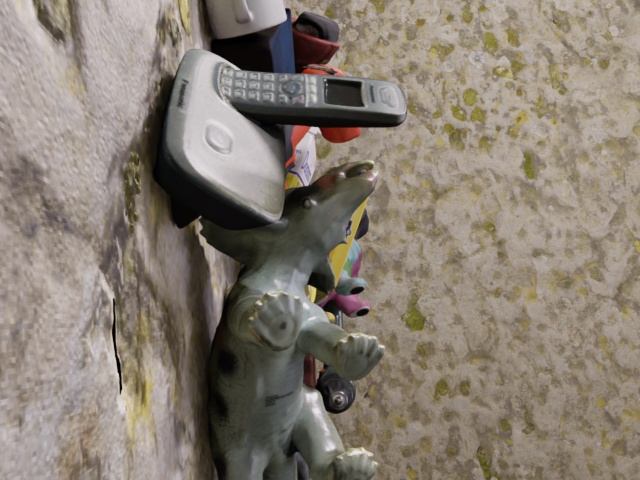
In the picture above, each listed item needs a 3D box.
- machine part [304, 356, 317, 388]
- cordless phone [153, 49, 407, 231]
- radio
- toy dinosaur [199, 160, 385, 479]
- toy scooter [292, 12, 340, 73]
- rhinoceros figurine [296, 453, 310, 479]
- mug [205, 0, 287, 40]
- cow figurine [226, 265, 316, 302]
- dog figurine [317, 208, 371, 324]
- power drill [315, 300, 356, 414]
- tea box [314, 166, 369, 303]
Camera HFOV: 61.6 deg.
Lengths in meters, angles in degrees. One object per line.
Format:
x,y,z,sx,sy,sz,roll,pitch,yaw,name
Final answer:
-0.048,0.281,0.957,0.201,0.087,0.201,-88,176,-81,machine part
-0.021,-0.075,0.408,0.088,0.184,0.147,93,-5,-50,cordless phone
-0.077,-0.219,0.705,0.230,0.073,0.130,-83,172,-57,radio
-0.044,0.124,0.464,0.192,0.131,0.404,30,-68,62,toy dinosaur
-0.057,-0.301,0.847,0.075,0.184,0.135,-23,139,-55,toy scooter
-0.047,0.236,0.596,0.190,0.073,0.112,-66,155,-69,rhinoceros figurine
-0.087,-0.264,0.541,0.110,0.081,0.107,-84,161,-62,mug
-0.064,0.103,0.569,0.068,0.098,0.167,68,34,-74,cow figurine
-0.004,0.023,0.839,0.108,0.192,0.219,65,8,-51,dog figurine
0.027,0.182,0.902,0.232,0.086,0.207,89,-5,-72,power drill
-0.001,-0.002,0.716,0.098,0.068,0.169,-44,-159,58,tea box
